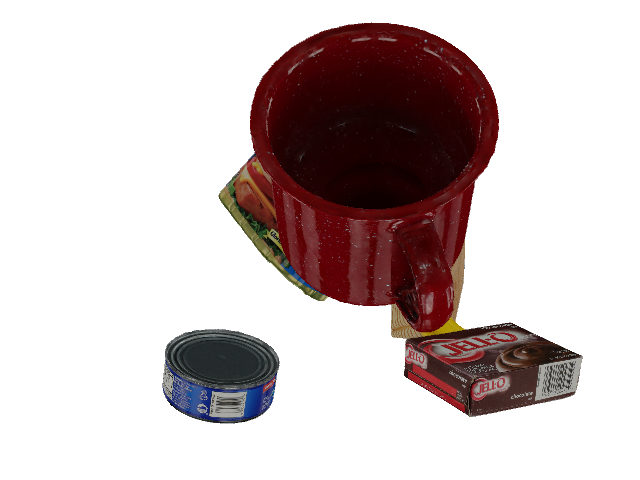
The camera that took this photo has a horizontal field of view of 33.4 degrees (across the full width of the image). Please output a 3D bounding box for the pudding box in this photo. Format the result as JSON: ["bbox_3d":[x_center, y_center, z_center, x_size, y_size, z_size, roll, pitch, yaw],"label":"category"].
[{"bbox_3d":[0.137,0.101,0.856,0.113,0.039,0.090,-3,17,-30],"label":"pudding box"}]

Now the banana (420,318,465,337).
[{"bbox_3d":[0.140,0.091,1.207,0.069,0.037,0.198,5,24,-25],"label":"banana"}]

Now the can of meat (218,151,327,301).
[{"bbox_3d":[-0.004,-0.026,0.644,0.057,0.084,0.102,29,16,-50],"label":"can of meat"}]

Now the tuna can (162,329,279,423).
[{"bbox_3d":[-0.075,0.101,0.801,0.086,0.034,0.086,7,23,-3],"label":"tuna can"}]

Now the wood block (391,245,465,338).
[{"bbox_3d":[0.167,0.067,1.629,0.091,0.090,0.206,4,22,11],"label":"wood block"}]

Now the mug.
[{"bbox_3d":[0.025,-0.016,0.425,0.093,0.117,0.081,-19,-30,-9],"label":"mug"}]
